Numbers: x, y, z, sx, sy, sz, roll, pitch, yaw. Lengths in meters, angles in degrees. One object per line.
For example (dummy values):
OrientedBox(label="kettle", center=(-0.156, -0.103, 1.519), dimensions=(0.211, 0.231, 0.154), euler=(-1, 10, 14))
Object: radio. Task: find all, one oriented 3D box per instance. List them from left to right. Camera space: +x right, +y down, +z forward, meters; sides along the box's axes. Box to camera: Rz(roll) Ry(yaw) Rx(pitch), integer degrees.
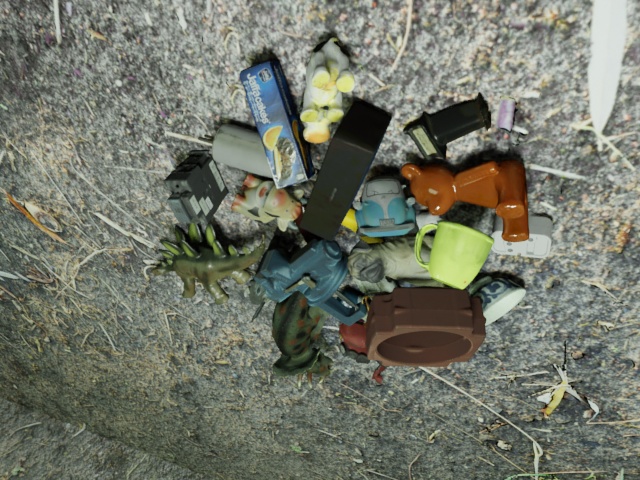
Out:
OrientedBox(label="radio", center=(0.041, -0.115, 0.921), dimensions=(0.073, 0.131, 0.229), euler=(26, 140, 0))

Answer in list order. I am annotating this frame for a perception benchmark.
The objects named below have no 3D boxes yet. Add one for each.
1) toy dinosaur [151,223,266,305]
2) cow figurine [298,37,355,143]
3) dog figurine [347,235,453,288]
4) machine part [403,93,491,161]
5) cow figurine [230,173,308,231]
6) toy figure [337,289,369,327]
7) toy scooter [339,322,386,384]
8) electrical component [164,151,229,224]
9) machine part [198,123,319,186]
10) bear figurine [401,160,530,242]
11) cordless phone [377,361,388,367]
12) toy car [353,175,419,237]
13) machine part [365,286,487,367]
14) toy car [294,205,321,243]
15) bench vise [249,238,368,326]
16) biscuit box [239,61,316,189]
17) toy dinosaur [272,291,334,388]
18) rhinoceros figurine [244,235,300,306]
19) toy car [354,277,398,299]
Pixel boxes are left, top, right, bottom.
OrientedBox(label="toy dinosaur", center=(-0.263, 0.051, 1.256), dimensions=(0.472, 0.105, 0.198), euler=(-6, 129, 38))
OrientedBox(label="cow figurine", center=(0.001, -0.234, 0.857), dimensions=(0.068, 0.098, 0.167), euler=(2, 151, -14))
OrientedBox(label="dog figurine", center=(0.152, 0.049, 1.012), dimensions=(0.191, 0.121, 0.172), euler=(-3, 148, 10))
OrientedBox(label="machine part", center=(0.205, -0.176, 0.848), dimensions=(0.139, 0.039, 0.084), euler=(-22, 112, 43))
OrientedBox(label="cow figurine", center=(-0.099, -0.070, 1.031), dimensions=(0.127, 0.085, 0.195), euler=(26, 172, -11))
OrientedBox(label="toy figure", center=(0.106, 0.171, 1.235), dimensions=(0.154, 0.064, 0.058), euler=(34, 160, -16))
OrientedBox(label="toy scooter", center=(0.120, 0.265, 1.274), dimensions=(0.184, 0.135, 0.075), euler=(20, 140, 9))
OrientedBox(label="electrical component", center=(-0.252, -0.099, 1.085), dimensions=(0.058, 0.134, 0.114), euler=(1, 131, 25))
OrientedBox(label="machine part", center=(-0.108, -0.158, 0.994), dimensions=(0.243, 0.079, 0.079), euler=(17, 138, 9))
OrientedBox(label="bear figurine", center=(0.233, -0.070, 0.876), dimensions=(0.196, 0.132, 0.120), euler=(-3, 149, 21))
OrientedBox(label="cordless phone", center=(0.210, 0.214, 1.136), dimensions=(0.146, 0.184, 0.089), euler=(44, 172, -17))
OrientedBox(label="toy car", center=(0.115, -0.063, 0.946), dimensions=(0.109, 0.162, 0.102), euler=(-3, 101, 7))
OrientedBox(label="machine part", center=(0.188, 0.162, 0.991), dimensions=(0.201, 0.087, 0.201), euler=(2, 149, -1))
OrientedBox(label="toy car", center=(-0.002, -0.003, 1.120), dimensions=(0.089, 0.053, 0.201), euler=(13, 140, 46))
OrientedBox(label="bench vise", center=(-0.003, 0.100, 1.051), dimensions=(0.240, 0.129, 0.223), euler=(38, 118, -18))
OrientedBox(label="biscuit box", center=(-0.069, -0.191, 0.895), dimensions=(0.059, 0.063, 0.202), euler=(-14, 105, 18))
OrientedBox(label="toy dinosaur", center=(-0.054, 0.198, 1.227), dimensions=(0.131, 0.192, 0.404), euler=(11, 147, 18))
OrientedBox(label="rhinoceros figurine", center=(-0.110, 0.077, 1.214), dimensions=(0.073, 0.112, 0.190), euler=(27, 134, -5))
OrientedBox(label="toy car", center=(0.142, 0.120, 1.171), dimensions=(0.074, 0.056, 0.201), euler=(-12, 126, 35))
